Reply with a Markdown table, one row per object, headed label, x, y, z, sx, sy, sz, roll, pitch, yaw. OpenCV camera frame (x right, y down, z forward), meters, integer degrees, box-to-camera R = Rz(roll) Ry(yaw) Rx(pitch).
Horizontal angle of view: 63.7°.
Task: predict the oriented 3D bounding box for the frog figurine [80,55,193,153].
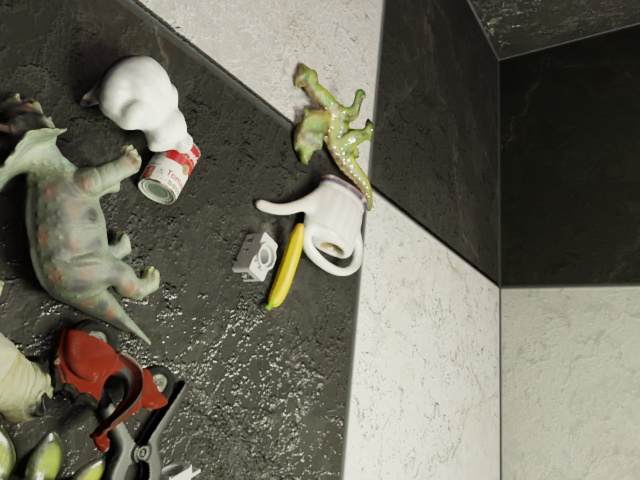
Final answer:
| label | x | y | z | sx | sy | sz | roll | pitch | yaw |
| --- | --- | --- | --- | --- | --- | --- | --- | --- | --- |
| frog figurine | -0.262 | -0.204 | 0.802 | 0.159 | 0.121 | 0.139 | 39 | 24 | -3 |

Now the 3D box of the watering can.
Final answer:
| label | x | y | z | sx | sy | sz | roll | pitch | yaw |
| --- | --- | --- | --- | --- | --- | --- | --- | --- | --- |
| watering can | 0.004 | -0.061 | 1.218 | 0.343 | 0.103 | 0.229 | 41 | 55 | -35 |

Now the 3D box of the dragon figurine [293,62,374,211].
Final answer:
| label | x | y | z | sx | sy | sz | roll | pitch | yaw |
| --- | --- | --- | --- | --- | --- | --- | --- | --- | --- |
| dragon figurine | 0.023 | -0.250 | 1.306 | 0.245 | 0.122 | 0.408 | -18 | 97 | -38 |
